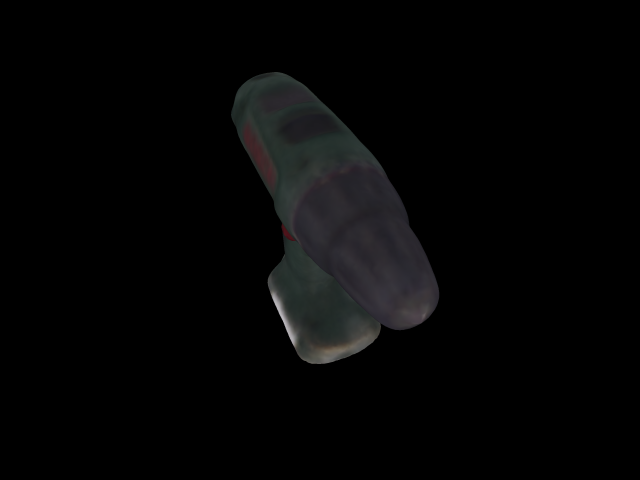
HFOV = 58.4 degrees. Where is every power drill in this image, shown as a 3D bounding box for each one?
[{"bbox_3d":[0.004,0.001,0.400,0.076,0.208,0.229,-21,58,-13],"label":"power drill"}]
